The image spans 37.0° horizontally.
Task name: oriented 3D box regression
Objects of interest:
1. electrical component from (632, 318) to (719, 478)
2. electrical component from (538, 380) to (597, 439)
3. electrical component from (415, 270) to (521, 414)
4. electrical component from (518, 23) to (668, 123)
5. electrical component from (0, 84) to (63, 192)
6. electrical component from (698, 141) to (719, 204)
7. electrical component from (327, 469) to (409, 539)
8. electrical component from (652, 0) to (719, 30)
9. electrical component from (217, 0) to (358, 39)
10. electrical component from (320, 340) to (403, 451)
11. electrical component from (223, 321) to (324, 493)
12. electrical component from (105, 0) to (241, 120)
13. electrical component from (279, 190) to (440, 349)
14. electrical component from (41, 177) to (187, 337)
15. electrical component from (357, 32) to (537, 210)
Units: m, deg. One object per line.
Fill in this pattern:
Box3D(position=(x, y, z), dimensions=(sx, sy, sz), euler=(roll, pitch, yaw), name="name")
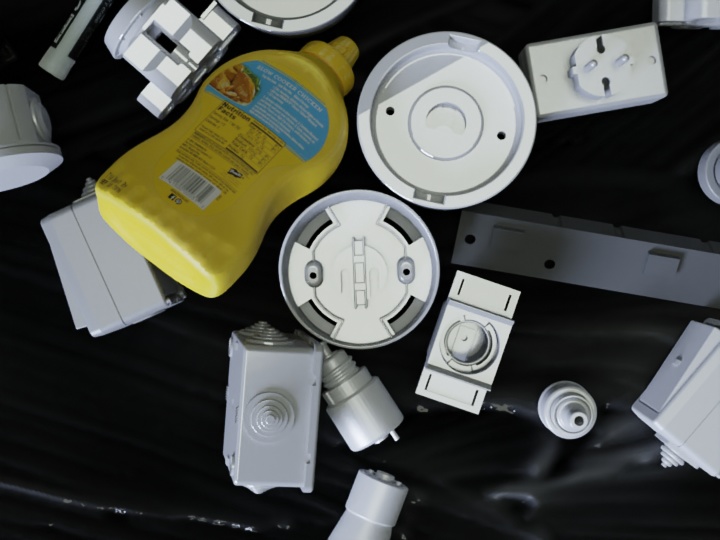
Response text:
Box3D(position=(0.216, 0.081, 0.679), dimensions=(0.061, 0.061, 0.096), euler=(40, 92, -1), name="electrical component")
Box3D(position=(0.133, 0.090, 0.680), dimensions=(0.035, 0.061, 0.035), euler=(0, 92, 1), name="electrical component")
Box3D(position=(0.067, 0.044, 0.679), dimensions=(0.042, 0.064, 0.081), euler=(19, 93, -1), name="electrical component")
Box3D(position=(0.147, -0.124, 0.665), dimensions=(0.083, 0.075, 0.047), euler=(-10, 92, 1), name="electrical component")
Box3D(position=(-0.231, -0.080, 0.673), dimensions=(0.080, 0.080, 0.051), euler=(-16, 86, 2), name="electrical component")
Box3D(position=(0.241, -0.063, 0.676), dimensions=(0.045, 0.055, 0.045), euler=(0, 92, 1), name="electrical component")
Box3D(position=(0.005, 0.162, 0.697), dimensions=(0.044, 0.044, 0.065), euler=(21, 88, 0), name="electrical component")
Box3D(position=(0.224, -0.182, 0.672), dimensions=(0.078, 0.058, 0.057), euler=(1, 95, 1), name="electrical component")
Box3D(position=(-0.044, -0.197, 0.674), dimensions=(0.108, 0.060, 0.108), euler=(0, 92, 1), name="electrical component")
Box3D(position=(-0.005, 0.080, 0.693), dimensions=(0.040, 0.040, 0.078), euler=(-33, 91, 2), name="electrical component")
Box3D(position=(-0.056, 0.084, 0.667), dimensions=(0.048, 0.100, 0.099), euler=(4, 92, -12), name="electrical component")
Box3D(position=(-0.123, -0.144, 0.679), dimensions=(0.057, 0.058, 0.078), euler=(41, 92, -3), name="electrical component")
Box3D(position=(0.000, 0.000, 0.678), dimensions=(0.099, 0.064, 0.099), euler=(0, 92, 1), name="electrical component")
Box3D(position=(-0.161, -0.011, 0.682), dimensions=(0.061, 0.061, 0.096), euler=(-24, 91, 2), name="electrical component")
Box3D(position=(0.053, -0.088, 0.674), dimensions=(0.108, 0.060, 0.108), euler=(0, 86, 1), name="electrical component")
